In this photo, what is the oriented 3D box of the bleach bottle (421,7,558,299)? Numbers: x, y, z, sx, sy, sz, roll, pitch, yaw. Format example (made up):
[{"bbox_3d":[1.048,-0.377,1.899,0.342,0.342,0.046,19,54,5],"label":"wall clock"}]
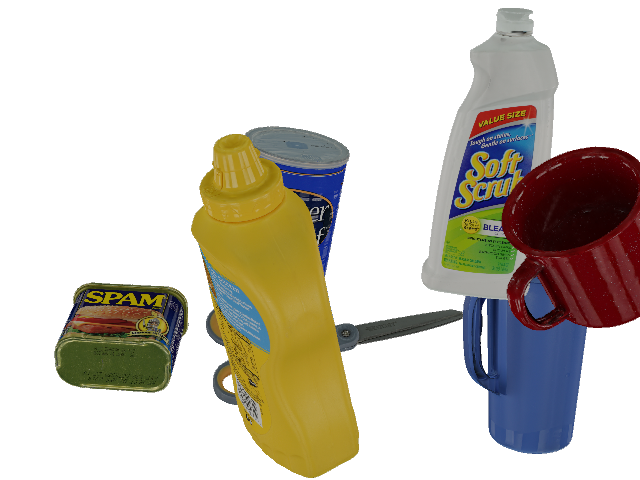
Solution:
[{"bbox_3d":[0.149,-0.076,0.936,0.103,0.251,0.068,7,21,12],"label":"bleach bottle"}]

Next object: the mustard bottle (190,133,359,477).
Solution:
[{"bbox_3d":[-0.028,0.030,0.562,0.058,0.191,0.096,-24,37,-17],"label":"mustard bottle"}]

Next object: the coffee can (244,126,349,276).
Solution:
[{"bbox_3d":[-0.034,-0.029,1.045,0.102,0.140,0.103,9,22,-4],"label":"coffee can"}]

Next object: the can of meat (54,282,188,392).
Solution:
[{"bbox_3d":[-0.170,0.083,0.913,0.102,0.057,0.084,3,29,1],"label":"can of meat"}]

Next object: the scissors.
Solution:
[{"bbox_3d":[0.002,0.062,0.806,0.201,0.096,0.016,-23,-32,-25],"label":"scissors"}]

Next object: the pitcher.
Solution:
[{"bbox_3d":[0.264,0.144,1.358,0.149,0.243,0.144,5,16,18],"label":"pitcher"}]

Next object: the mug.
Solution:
[{"bbox_3d":[0.165,0.010,0.675,0.093,0.117,0.081,28,-22,51],"label":"mug"}]
